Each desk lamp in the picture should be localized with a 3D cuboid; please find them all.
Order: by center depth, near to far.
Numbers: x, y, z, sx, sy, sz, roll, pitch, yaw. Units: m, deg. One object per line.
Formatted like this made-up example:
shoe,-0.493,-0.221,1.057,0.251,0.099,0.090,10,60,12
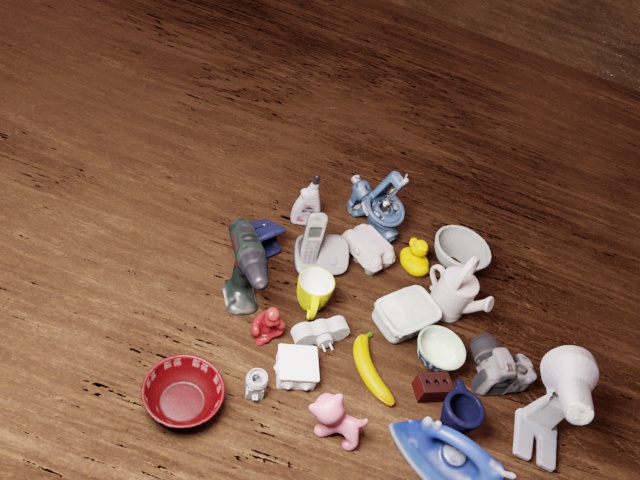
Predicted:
desk lamp,0.527,0.365,1.261,0.118,0.213,0.203,22,44,3

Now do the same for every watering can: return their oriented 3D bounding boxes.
watering can,0.359,0.119,1.452,0.172,0.194,0.101,25,45,5

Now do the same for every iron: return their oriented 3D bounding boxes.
iron,0.265,0.430,1.158,0.258,0.141,0.119,35,46,15

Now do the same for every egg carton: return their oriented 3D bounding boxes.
egg carton,0.128,0.024,1.552,0.107,0.069,0.150,-25,59,-36

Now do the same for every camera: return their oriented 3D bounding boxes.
camera,0.431,0.291,1.379,0.143,0.101,0.136,1,47,-18

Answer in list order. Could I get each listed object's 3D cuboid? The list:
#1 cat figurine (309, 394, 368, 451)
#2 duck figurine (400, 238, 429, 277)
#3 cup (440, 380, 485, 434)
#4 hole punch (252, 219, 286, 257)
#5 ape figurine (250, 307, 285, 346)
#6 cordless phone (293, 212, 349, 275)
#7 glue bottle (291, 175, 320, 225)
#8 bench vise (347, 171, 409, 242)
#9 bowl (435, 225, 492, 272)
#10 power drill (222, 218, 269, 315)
cat figurine,0.037,0.358,1.165,0.127,0.118,0.067,22,44,2
duck figurine,0.270,0.042,1.572,0.078,0.086,0.104,-8,51,-25
cup,0.299,0.376,1.255,0.092,0.095,0.117,10,45,-9
hole punch,-0.157,-0.013,1.472,0.109,0.091,0.101,-23,59,-35
ape figurine,-0.115,0.186,1.295,0.078,0.092,0.076,11,45,-9
cordless phone,0.013,0.005,1.447,0.148,0.185,0.094,-2,48,-21
glue bottle,-0.027,-0.111,1.552,0.078,0.173,0.037,2,47,-17
bench vise,0.158,-0.121,1.594,0.207,0.220,0.122,35,46,15
bowl,0.393,0.041,1.624,0.167,0.075,0.167,10,45,-10
power drill,-0.168,0.073,1.302,0.076,0.208,0.229,-3,49,-21
